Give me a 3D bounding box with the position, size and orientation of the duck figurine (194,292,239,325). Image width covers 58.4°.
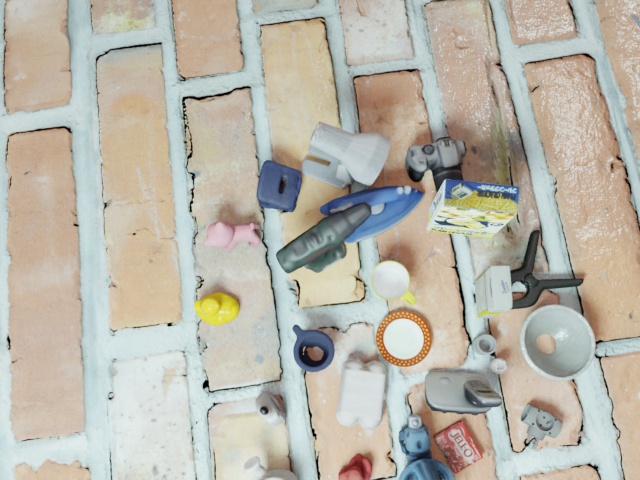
[{"bbox_3d":[-0.241,0.156,1.322,0.104,0.086,0.077,2,77,2],"label":"duck figurine"}]

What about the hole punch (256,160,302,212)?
[{"bbox_3d":[-0.097,-0.131,1.383,0.101,0.091,0.109,10,77,4],"label":"hole punch"}]

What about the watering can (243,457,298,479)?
[{"bbox_3d":[-0.099,0.532,1.174,0.172,0.194,0.101,35,80,9],"label":"watering can"}]

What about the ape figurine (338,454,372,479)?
[{"bbox_3d":[0.077,0.507,1.229,0.078,0.092,0.076,-9,77,-1],"label":"ape figurine"}]

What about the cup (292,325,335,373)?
[{"bbox_3d":[-0.021,0.242,1.292,0.092,0.095,0.117,-39,79,-7],"label":"cup"}]

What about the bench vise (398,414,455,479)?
[{"bbox_3d":[0.203,0.473,1.169,0.121,0.220,0.207,-26,77,-4],"label":"bench vise"}]

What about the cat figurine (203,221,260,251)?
[{"bbox_3d":[-0.209,-0.017,1.345,0.128,0.118,0.067,-12,77,-2],"label":"cat figurine"}]

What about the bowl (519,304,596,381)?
[{"bbox_3d":[0.524,0.232,1.293,0.167,0.075,0.167,0,77,1],"label":"bowl"}]

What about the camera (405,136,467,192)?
[{"bbox_3d":[0.289,-0.169,1.379,0.143,0.101,0.137,-10,77,-1],"label":"camera"}]

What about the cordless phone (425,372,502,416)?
[{"bbox_3d":[0.303,0.327,1.219,0.147,0.185,0.094,0,77,1],"label":"cordless phone"}]

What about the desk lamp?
[{"bbox_3d":[0.055,-0.195,1.332,0.203,0.213,0.118,19,78,6],"label":"desk lamp"}]

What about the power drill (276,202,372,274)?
[{"bbox_3d":[0.012,0.005,1.289,0.230,0.208,0.075,-31,78,-6],"label":"power drill"}]

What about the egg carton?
[{"bbox_3d":[0.095,0.343,1.279,0.107,0.069,0.150,6,77,3],"label":"egg carton"}]

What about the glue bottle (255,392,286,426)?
[{"bbox_3d":[-0.111,0.364,1.225,0.037,0.173,0.078,-39,79,-7],"label":"glue bottle"}]

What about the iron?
[{"bbox_3d":[0.133,-0.086,1.342,0.258,0.141,0.118,-20,77,-3],"label":"iron"}]
